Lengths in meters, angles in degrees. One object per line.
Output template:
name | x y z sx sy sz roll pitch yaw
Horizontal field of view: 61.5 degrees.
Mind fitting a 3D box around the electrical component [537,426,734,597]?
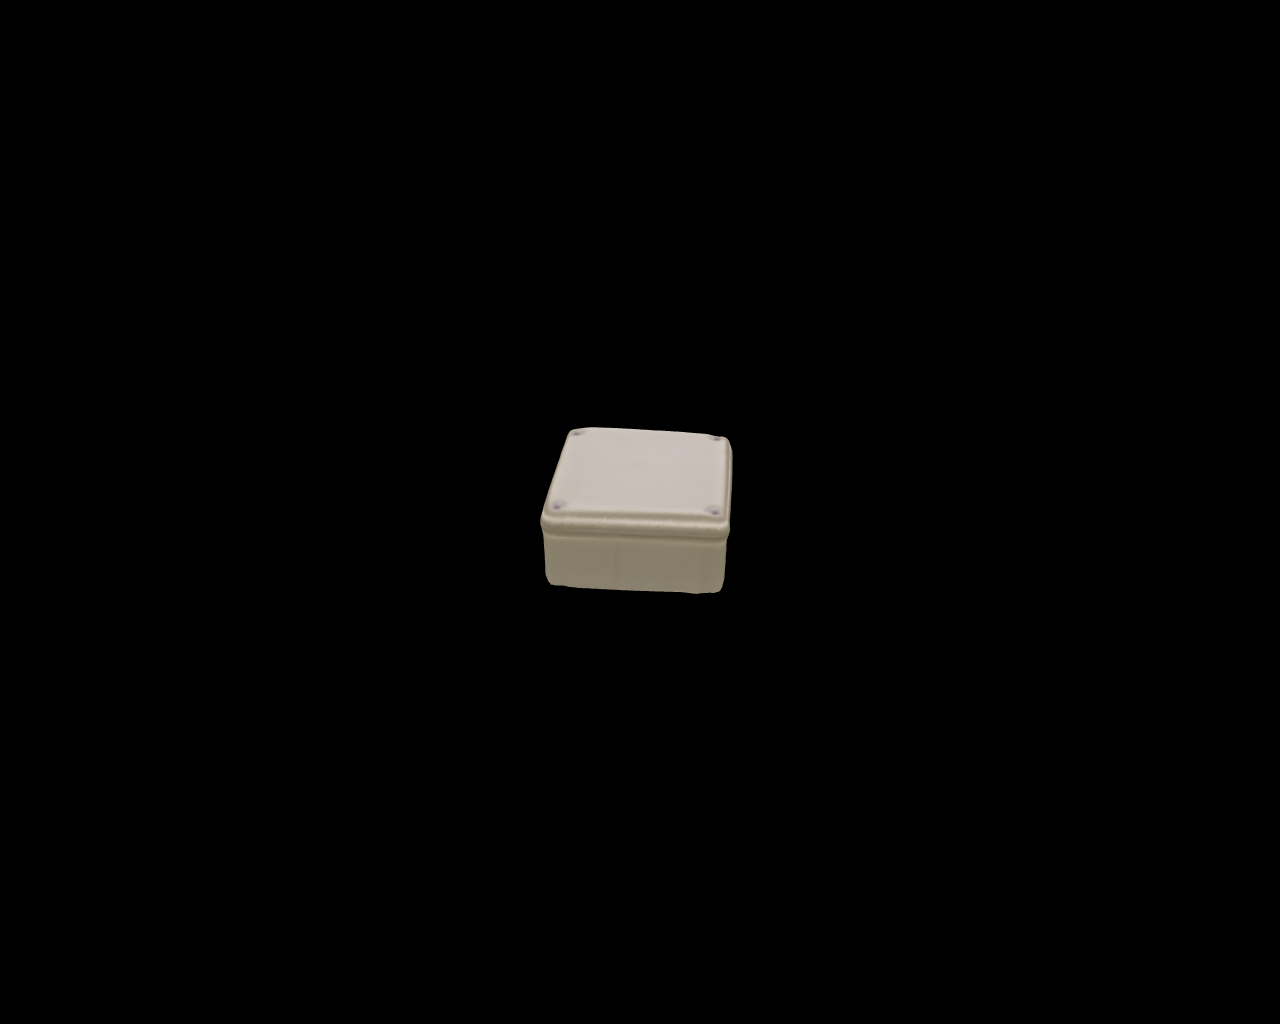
electrical component | 0.001 -0.003 0.650 0.109 0.056 0.109 3 32 5
